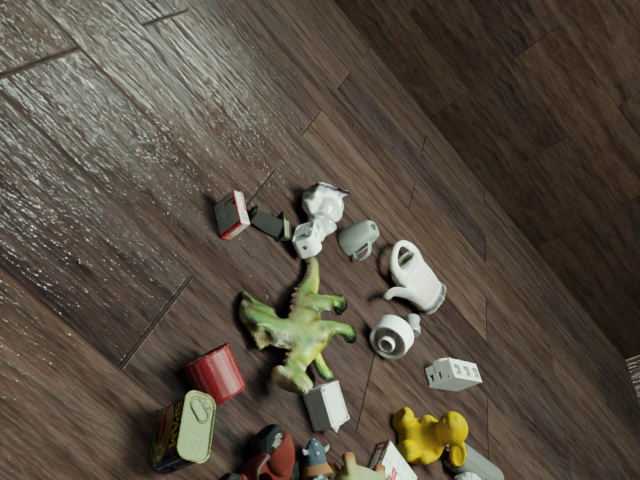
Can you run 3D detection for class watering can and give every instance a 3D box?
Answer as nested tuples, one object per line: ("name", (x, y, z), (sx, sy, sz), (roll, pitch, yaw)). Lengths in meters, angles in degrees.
("watering can", (0.278, 0.137, 1.552), (0.223, 0.102, 0.355), (48, 32, -12))

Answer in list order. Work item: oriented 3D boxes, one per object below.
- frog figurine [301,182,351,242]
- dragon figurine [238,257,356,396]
("frog figurine", (0.004, -0.071, 1.418), (0.136, 0.123, 0.160), (21, 81, -55))
("dragon figurine", (-0.062, 0.159, 1.107), (0.241, 0.120, 0.420), (21, 32, -32))
